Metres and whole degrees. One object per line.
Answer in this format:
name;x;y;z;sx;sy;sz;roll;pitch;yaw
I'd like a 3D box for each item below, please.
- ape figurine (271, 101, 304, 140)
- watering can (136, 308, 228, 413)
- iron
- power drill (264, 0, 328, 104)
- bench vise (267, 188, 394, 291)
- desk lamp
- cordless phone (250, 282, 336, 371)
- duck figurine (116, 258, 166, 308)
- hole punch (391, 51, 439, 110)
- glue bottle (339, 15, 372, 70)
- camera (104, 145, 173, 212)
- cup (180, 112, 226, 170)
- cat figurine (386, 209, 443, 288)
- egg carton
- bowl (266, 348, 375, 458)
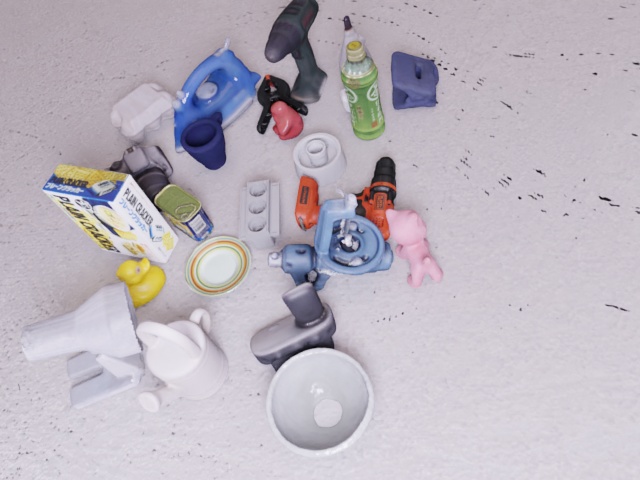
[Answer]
ape figurine;-0.078;-0.259;1.217;0.076;0.092;0.078;-1;59;13
watering can;-0.225;0.187;0.912;0.100;0.194;0.173;-7;57;9
iron;-0.254;-0.323;1.268;0.118;0.142;0.259;29;69;27
power drill;-0.047;-0.399;1.227;0.075;0.209;0.230;6;60;17
bench vise;0.013;0.012;0.951;0.207;0.220;0.121;-26;56;-4
desk lamp;-0.367;0.174;0.941;0.203;0.214;0.117;-24;56;-2
cordless phone;-0.054;0.129;0.914;0.147;0.185;0.094;-28;57;-5
duck figurine;-0.352;0.074;1.076;0.105;0.086;0.077;-37;58;-11
hole punch;0.199;-0.342;1.206;0.101;0.091;0.108;-3;58;11
glue bottle;0.071;-0.406;1.226;0.078;0.173;0.037;-34;57;-9
camera;-0.373;-0.120;1.193;0.143;0.101;0.136;-32;57;-7
cup;-0.231;-0.205;1.217;0.091;0.095;0.118;17;64;22
cat figurine;0.161;0.002;0.984;0.067;0.118;0.127;-22;56;-1
egg carton;-0.409;-0.299;1.331;0.150;0.069;0.107;-43;59;-15
bowl;0.004;0.258;0.887;0.167;0.075;0.167;-6;58;9
